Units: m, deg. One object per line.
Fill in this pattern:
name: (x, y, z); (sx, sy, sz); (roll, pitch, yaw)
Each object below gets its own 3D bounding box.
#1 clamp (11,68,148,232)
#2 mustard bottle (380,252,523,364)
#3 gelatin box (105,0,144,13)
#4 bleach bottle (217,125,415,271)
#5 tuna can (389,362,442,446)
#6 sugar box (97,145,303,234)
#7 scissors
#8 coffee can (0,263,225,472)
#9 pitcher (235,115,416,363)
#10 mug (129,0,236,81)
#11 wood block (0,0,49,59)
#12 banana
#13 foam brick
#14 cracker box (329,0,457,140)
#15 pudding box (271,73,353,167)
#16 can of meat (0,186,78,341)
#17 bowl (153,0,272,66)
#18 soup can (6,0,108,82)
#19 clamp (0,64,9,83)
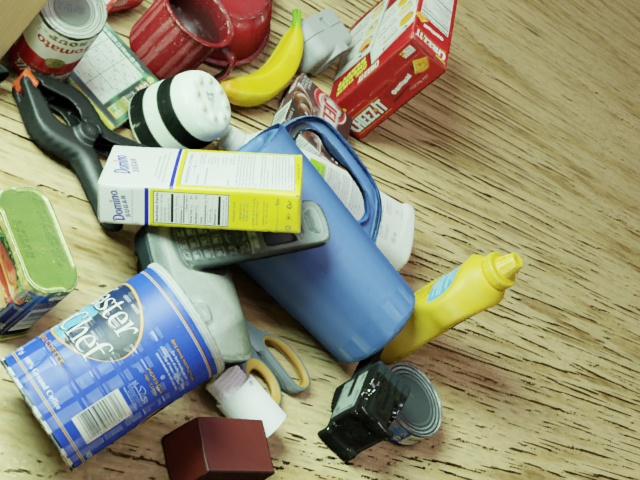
clamp: (-0.225, -0.087, 1.010); (0.171, 0.039, 0.120); (37, 35, -17)
mustard bottle: (0.142, 0.065, 1.163); (0.058, 0.192, 0.096); (53, 37, -2)
gelatin box: (-0.236, -0.289, 1.154); (0.089, 0.030, 0.073); (52, 26, -1)
bleach bottle: (-0.006, -0.055, 1.207); (0.250, 0.068, 0.102); (33, 41, -23)
tuna can: (0.090, 0.177, 1.150); (0.086, 0.034, 0.086); (28, 44, -31)
sugar box: (-0.104, -0.046, 0.954); (0.176, 0.048, 0.093); (1, 26, -1)
scissors: (-0.089, 0.090, 1.038); (0.201, 0.016, 0.096); (44, 38, -14)
coffee can: (-0.160, 0.097, 0.828); (0.140, 0.103, 0.103); (-33, 87, -17)
pitcher: (-0.007, 0.001, 1.096); (0.242, 0.149, 0.144); (48, 34, -14)
mug: (-0.145, -0.218, 1.164); (0.117, 0.082, 0.093); (39, 39, -19)
wood block: (-0.287, -0.241, 0.922); (0.090, 0.206, 0.090); (9, 55, -43)
banana: (-0.065, -0.201, 1.265); (0.197, 0.037, 0.069); (-57, 133, -45)
foam brick: (-0.088, 0.188, 0.929); (0.078, 0.053, 0.051); (12, 54, -42)
cracker box: (0.099, -0.252, 1.391); (0.072, 0.164, 0.213); (36, 40, -20)
pudding box: (-0.010, -0.136, 1.284); (0.090, 0.039, 0.113); (40, 39, -19)
can of meat: (-0.248, 0.018, 0.862); (0.057, 0.084, 0.102); (-7, 68, -51)
bowl: (-0.113, -0.287, 1.247); (0.161, 0.055, 0.162); (15, 63, -32)
soup can: (-0.248, -0.196, 1.003); (0.068, 0.102, 0.068); (12, 66, -28)
clamp: (-0.352, -0.103, 0.882); (0.209, 0.036, 0.164); (12, 53, -40)
